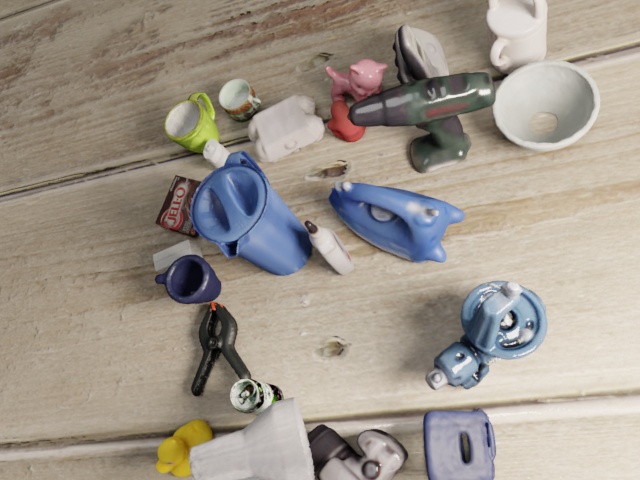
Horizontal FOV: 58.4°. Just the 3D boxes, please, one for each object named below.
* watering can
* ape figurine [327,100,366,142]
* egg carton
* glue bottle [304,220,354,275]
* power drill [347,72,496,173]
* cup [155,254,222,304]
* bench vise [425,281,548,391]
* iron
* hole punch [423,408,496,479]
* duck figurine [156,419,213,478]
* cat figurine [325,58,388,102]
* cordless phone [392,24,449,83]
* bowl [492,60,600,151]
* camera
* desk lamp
[{"bbox_3d":[0.336,-0.387,0.979,0.100,0.194,0.173,4,73,21],"label":"watering can"},{"bbox_3d":[0.047,-0.233,1.085,0.077,0.092,0.076,-17,66,14],"label":"ape figurine"},{"bbox_3d":[-0.068,-0.218,1.134,0.150,0.069,0.107,-26,64,9],"label":"egg carton"},{"bbox_3d":[0.009,0.003,0.967,0.037,0.173,0.078,-34,63,6],"label":"glue bottle"},{"bbox_3d":[0.179,-0.195,0.959,0.229,0.209,0.075,-17,66,13],"label":"power drill"},{"bbox_3d":[-0.238,0.083,1.071,0.117,0.095,0.092,-3,70,19],"label":"cup"},{"bbox_3d":[0.240,0.140,0.809,0.121,0.220,0.207,29,83,26],"label":"bench vise"},{"bbox_3d":[0.104,-0.056,0.973,0.257,0.142,0.119,20,79,25],"label":"iron"},{"bbox_3d":[0.204,0.301,0.836,0.101,0.091,0.108,-8,69,17],"label":"hole punch"},{"bbox_3d":[-0.237,0.355,0.977,0.077,0.086,0.104,33,85,27],"label":"duck figurine"},{"bbox_3d":[0.069,-0.308,1.090,0.127,0.118,0.067,17,78,24],"label":"cat figurine"},{"bbox_3d":[0.173,-0.345,1.028,0.094,0.185,0.147,-15,67,14],"label":"cordless phone"},{"bbox_3d":[0.379,-0.214,0.969,0.167,0.075,0.167,-7,69,18],"label":"bowl"},{"bbox_3d":[0.039,0.338,0.876,0.136,0.101,0.143,39,87,27],"label":"camera"},{"bbox_3d":[-0.087,0.323,0.863,0.203,0.214,0.118,-21,65,12],"label":"desk lamp"}]
